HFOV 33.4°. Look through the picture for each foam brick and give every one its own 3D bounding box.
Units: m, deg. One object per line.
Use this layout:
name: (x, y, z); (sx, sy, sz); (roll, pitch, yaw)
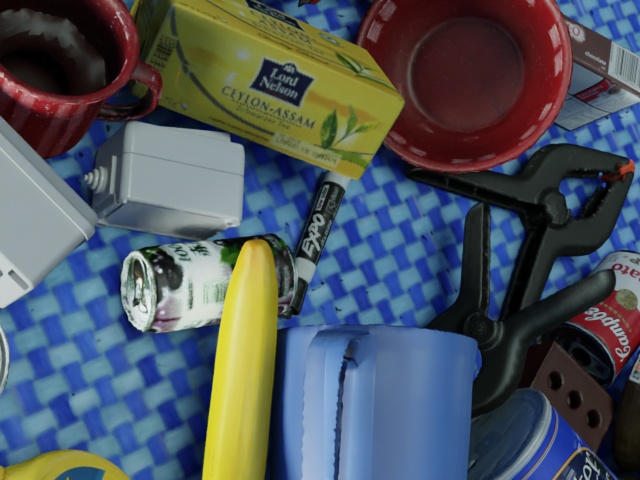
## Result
foam brick: (0.175, 0.123, 0.804); (0.078, 0.051, 0.053); (43, 59, -14)

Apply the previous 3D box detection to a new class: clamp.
clamp: (0.179, -0.011, 0.852); (0.209, 0.036, 0.164); (-18, 88, -29)
clamp: (0.129, 0.065, 0.756); (0.039, 0.120, 0.171); (29, 83, -55)

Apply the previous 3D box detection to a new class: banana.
banana: (-0.045, 0.101, 0.632); (0.037, 0.070, 0.198); (9, 68, -11)

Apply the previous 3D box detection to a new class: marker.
marker: (-0.005, 0.001, 0.750); (0.020, 0.020, 0.121); (31, 64, -21)

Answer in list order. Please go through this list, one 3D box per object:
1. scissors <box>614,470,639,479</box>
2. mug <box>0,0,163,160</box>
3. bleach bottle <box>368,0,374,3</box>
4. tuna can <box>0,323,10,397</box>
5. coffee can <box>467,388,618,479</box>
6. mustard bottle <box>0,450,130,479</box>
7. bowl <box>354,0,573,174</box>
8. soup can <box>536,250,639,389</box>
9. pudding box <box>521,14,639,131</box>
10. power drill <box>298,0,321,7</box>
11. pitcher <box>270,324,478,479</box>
scissors: (0.240, 0.268, 0.825); (0.096, 0.016, 0.201); (36, 61, -16)
mug: (-0.148, -0.095, 0.609); (0.117, 0.082, 0.093); (12, 61, -25)
bleach bottle: (0.104, -0.254, 0.860); (0.250, 0.068, 0.102); (-27, 90, -31)
tuna can: (-0.220, 0.069, 0.595); (0.086, 0.034, 0.086); (8, 73, -29)
coffee can: (0.160, 0.188, 0.748); (0.140, 0.103, 0.102); (47, 59, -12)
mustard bottle: (-0.133, 0.173, 0.604); (0.191, 0.058, 0.096); (32, 60, -20)
bowl: (0.107, -0.129, 0.802); (0.162, 0.055, 0.162); (0, 90, 13)
soup can: (0.226, 0.062, 0.842); (0.102, 0.069, 0.068); (-40, 99, -33)
pudding box: (0.196, -0.135, 0.864); (0.113, 0.090, 0.039); (23, 68, -24)
power drill: (-0.058, -0.257, 0.728); (0.187, 0.057, 0.184); (21, 65, -20)
pitcher: (0.025, 0.172, 0.653); (0.149, 0.145, 0.243); (10, 75, -27)
